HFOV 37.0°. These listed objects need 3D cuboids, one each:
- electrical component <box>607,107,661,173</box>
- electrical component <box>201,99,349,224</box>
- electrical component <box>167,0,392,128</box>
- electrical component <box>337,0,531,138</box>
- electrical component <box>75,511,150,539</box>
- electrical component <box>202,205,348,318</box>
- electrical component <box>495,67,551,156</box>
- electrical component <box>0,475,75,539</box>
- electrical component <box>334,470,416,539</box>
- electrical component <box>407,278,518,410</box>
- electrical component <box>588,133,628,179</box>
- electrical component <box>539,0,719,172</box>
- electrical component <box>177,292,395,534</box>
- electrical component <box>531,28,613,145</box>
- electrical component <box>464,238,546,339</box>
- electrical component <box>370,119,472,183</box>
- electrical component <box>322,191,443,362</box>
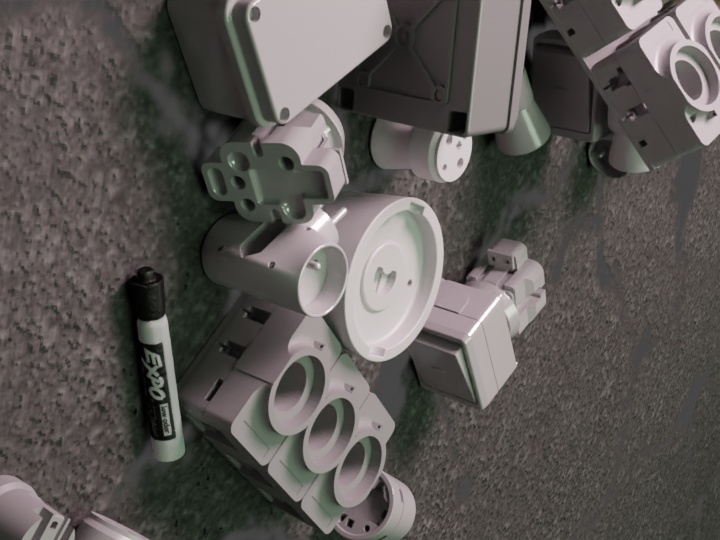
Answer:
[{"bbox_3d":[0.219,-0.111,0.852,0.045,0.045,0.055,-40,133,-37],"label":"electrical component"},{"bbox_3d":[-0.042,-0.065,0.614,0.057,0.078,0.058,-62,148,-46],"label":"electrical component"},{"bbox_3d":[-0.040,-0.139,0.593,0.113,0.057,0.078,-45,136,-33],"label":"electrical component"},{"bbox_3d":[0.044,-0.144,0.660,0.056,0.109,0.108,-16,117,-46],"label":"electrical component"},{"bbox_3d":[-0.145,0.168,0.596,0.055,0.045,0.045,-63,143,-14],"label":"electrical component"},{"bbox_3d":[-0.039,-0.014,0.631,0.079,0.077,0.043,-47,137,-31],"label":"electrical component"},{"bbox_3d":[0.117,-0.126,0.824,0.044,0.044,0.065,-51,135,-27],"label":"electrical component"},{"bbox_3d":[-0.172,0.130,0.543,0.040,0.046,0.040,-26,124,-45],"label":"electrical component"},{"bbox_3d":[0.010,0.176,0.800,0.047,0.055,0.055,37,74,-57],"label":"electrical component"},{"bbox_3d":[0.077,0.064,0.832,0.061,0.062,0.096,-48,138,-30],"label":"electrical component"},{"bbox_3d":[0.244,-0.137,0.984,0.077,0.044,0.079,-45,136,-33],"label":"electrical component"},{"bbox_3d":[0.211,-0.183,0.791,0.105,0.060,0.186,-39,98,-35],"label":"electrical component"},{"bbox_3d":[-0.041,0.093,0.688,0.089,0.062,0.150,-56,141,-21],"label":"electrical component"},{"bbox_3d":[0.176,-0.145,0.875,0.061,0.062,0.096,-29,126,-44],"label":"electrical component"},{"bbox_3d":[0.112,0.023,0.867,0.057,0.058,0.078,-44,136,-38],"label":"electrical component"},{"bbox_3d":[0.041,-0.085,0.727,0.045,0.055,0.045,-26,125,-45],"label":"electrical component"},{"bbox_3d":[0.000,0.000,0.703,0.108,0.060,0.108,-26,124,-47],"label":"electrical component"}]
